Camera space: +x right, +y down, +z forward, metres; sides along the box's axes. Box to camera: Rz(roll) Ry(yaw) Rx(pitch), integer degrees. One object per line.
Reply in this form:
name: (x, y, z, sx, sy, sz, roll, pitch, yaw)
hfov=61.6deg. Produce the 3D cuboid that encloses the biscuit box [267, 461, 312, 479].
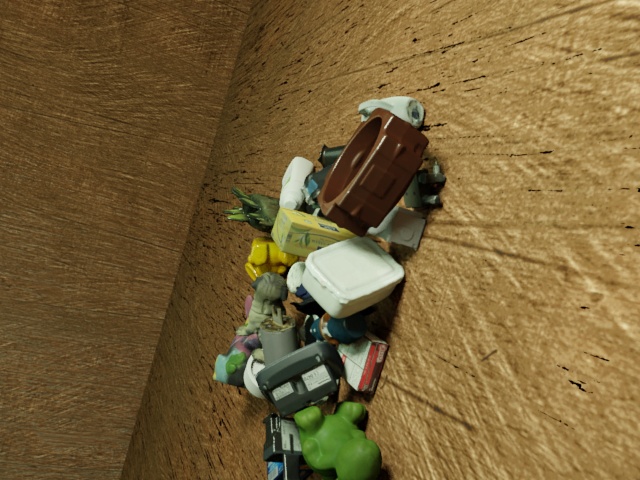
biscuit box: (-0.038, 0.408, 1.028, 0.202, 0.063, 0.059, -56, 30, 38)

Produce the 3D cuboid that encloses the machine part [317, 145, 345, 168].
machine part: (0.061, -0.188, 1.163, 0.139, 0.039, 0.084, -6, 74, 34)

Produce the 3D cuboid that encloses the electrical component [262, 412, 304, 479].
electrical component: (-0.057, 0.363, 0.932, 0.047, 0.075, 0.119, -52, 37, 41)

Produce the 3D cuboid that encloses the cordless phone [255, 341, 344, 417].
cordless phone: (-0.026, 0.231, 0.967, 0.088, 0.147, 0.184, 62, -174, 4)

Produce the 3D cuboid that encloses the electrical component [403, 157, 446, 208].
electrical component: (0.170, -0.094, 0.904, 0.102, 0.045, 0.078, -9, 96, 68)

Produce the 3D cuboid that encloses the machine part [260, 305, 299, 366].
machine part: (-0.080, 0.249, 1.130, 0.079, 0.079, 0.243, -139, 41, -65)

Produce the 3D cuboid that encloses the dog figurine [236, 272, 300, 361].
dog figurine: (-0.092, 0.178, 1.182, 0.121, 0.172, 0.190, -45, -13, -41)

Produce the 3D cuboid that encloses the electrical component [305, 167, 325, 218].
electrical component: (0.016, -0.101, 1.237, 0.115, 0.058, 0.134, -56, 28, 32)

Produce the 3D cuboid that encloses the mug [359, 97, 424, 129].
mug: (0.133, -0.234, 1.003, 0.107, 0.109, 0.081, -3, 65, 52)

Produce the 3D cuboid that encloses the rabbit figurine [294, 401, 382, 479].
rabbit figurine: (0.032, 0.342, 0.837, 0.170, 0.121, 0.159, 170, 107, -68)

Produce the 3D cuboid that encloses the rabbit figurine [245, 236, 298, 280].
rabbit figurine: (-0.142, 0.082, 1.415, 0.162, 0.122, 0.173, 13, 107, 60)

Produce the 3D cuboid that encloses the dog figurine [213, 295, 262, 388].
dog figurine: (-0.176, 0.248, 1.340, 0.191, 0.109, 0.219, 40, -120, -71)

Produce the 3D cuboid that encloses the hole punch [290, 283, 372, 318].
hole punch: (0.025, 0.096, 1.006, 0.116, 0.142, 0.092, -30, 49, 41)

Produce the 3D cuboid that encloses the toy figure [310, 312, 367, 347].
toy figure: (0.030, 0.156, 0.946, 0.154, 0.058, 0.064, -26, 41, 64)

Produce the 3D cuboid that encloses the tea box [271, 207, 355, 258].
tea box: (-0.002, -0.003, 1.071, 0.068, 0.169, 0.098, -69, 25, 13)

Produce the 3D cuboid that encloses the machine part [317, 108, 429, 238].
machine part: (0.087, -0.116, 0.917, 0.201, 0.087, 0.201, -56, 17, 12)

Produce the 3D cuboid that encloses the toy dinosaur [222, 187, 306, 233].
toy dinosaur: (-0.146, -0.068, 1.408, 0.472, 0.198, 0.105, -156, 79, -69)

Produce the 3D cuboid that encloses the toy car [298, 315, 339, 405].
toy car: (-0.001, 0.228, 1.071, 0.073, 0.056, 0.202, -45, 38, 40)

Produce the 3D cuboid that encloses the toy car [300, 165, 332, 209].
toy car: (0.049, -0.098, 1.091, 0.109, 0.162, 0.102, -119, 4, -52)
